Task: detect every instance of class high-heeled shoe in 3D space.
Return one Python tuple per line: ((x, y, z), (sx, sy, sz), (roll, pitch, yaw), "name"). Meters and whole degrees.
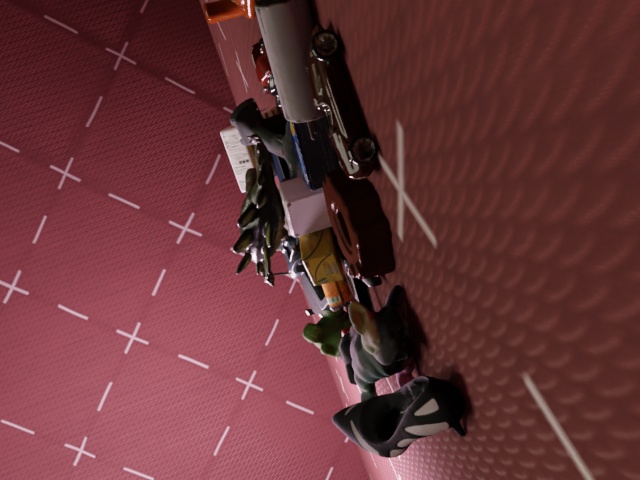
((0.090, 0.238, 0.755), (0.145, 0.249, 0.086), (50, -137, -34), "high-heeled shoe")

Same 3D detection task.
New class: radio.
((-0.070, -0.183, 1.288), (0.131, 0.073, 0.229), (-130, 20, -69), "radio")

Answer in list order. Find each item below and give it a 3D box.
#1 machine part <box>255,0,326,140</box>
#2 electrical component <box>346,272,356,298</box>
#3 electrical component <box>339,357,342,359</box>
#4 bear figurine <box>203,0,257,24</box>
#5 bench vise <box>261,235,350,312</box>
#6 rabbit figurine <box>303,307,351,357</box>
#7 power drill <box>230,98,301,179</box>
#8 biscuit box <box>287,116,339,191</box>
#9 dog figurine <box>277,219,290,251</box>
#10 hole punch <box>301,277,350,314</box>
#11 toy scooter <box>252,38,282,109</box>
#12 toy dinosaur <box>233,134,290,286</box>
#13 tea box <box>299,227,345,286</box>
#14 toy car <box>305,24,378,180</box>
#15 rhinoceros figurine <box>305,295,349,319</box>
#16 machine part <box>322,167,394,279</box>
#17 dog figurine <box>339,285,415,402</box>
((-0.035, -0.261, 0.772), (0.079, 0.079, 0.242), (-121, 12, -57), "machine part")
((0.076, 0.092, 1.126), (0.094, 0.021, 0.063), (91, 157, -70), "electrical component")
((0.078, 0.286, 1.442), (0.119, 0.075, 0.048), (107, 143, -71), "electrical component")
((-0.139, -0.435, 0.885), (0.196, 0.132, 0.120), (-112, 16, -77), "bear figurine")
((-0.019, 0.072, 1.262), (0.223, 0.129, 0.241), (-55, 53, 43), "bench vise")
((0.063, 0.245, 1.259), (0.170, 0.121, 0.158), (14, 137, 53), "rabbit figurine")
((-0.084, -0.211, 1.092), (0.208, 0.086, 0.231), (29, 161, 25), "power drill")
((-0.018, -0.185, 0.905), (0.059, 0.063, 0.202), (-120, 12, -58), "biscuit box")
((-0.044, -0.052, 1.410), (0.173, 0.121, 0.190), (20, 120, 37), "dog figurine")
((0.030, 0.124, 1.382), (0.116, 0.092, 0.142), (-11, 100, 50), "hole punch")
((-0.087, -0.328, 1.003), (0.184, 0.075, 0.135), (-168, 59, -87), "toy scooter")
((-0.114, -0.049, 1.079), (0.470, 0.105, 0.199), (90, -175, -46), "toy dinosaur")
((-0.002, -0.003, 1.105), (0.098, 0.068, 0.170), (67, -169, -51), "tea box")
((0.021, -0.174, 0.696), (0.089, 0.053, 0.202), (-152, 41, -84), "toy car")
((0.021, 0.175, 1.479), (0.073, 0.112, 0.190), (-3, 125, 54), "rhinoceros figurine")
((0.055, -0.026, 0.825), (0.179, 0.056, 0.179), (162, 89, -83), "machine part")
((0.090, 0.151, 0.863), (0.192, 0.108, 0.218), (-118, 15, -52), "dog figurine")
